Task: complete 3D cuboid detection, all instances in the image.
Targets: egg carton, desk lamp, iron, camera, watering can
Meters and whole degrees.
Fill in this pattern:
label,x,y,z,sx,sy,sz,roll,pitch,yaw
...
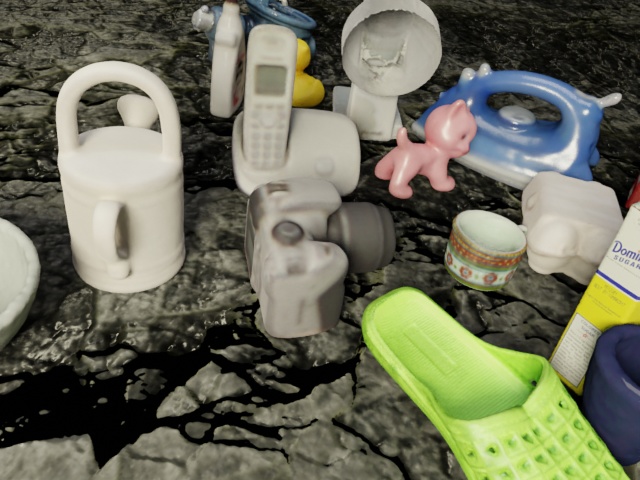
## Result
label,x,y,z,sx,sy,sz,roll,pitch,yaw
egg carton,0.281,-0.018,0.646,0.107,0.069,0.150,15,38,5
desk lamp,0.077,-0.240,0.759,0.118,0.213,0.203,6,38,-6
iron,0.256,-0.166,0.767,0.257,0.141,0.119,24,40,16
camera,0.005,0.002,0.528,0.137,0.101,0.143,-2,40,-16
watering can,-0.169,-0.062,0.490,0.101,0.194,0.172,-12,43,-26

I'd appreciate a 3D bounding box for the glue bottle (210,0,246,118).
label,x,y,z,sx,sy,sz,roll,pitch,yaw
glue bottle,-0.121,-0.256,0.764,0.037,0.173,0.078,10,38,0

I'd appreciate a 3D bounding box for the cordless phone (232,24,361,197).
label,x,y,z,sx,sy,sz,roll,pitch,yaw
cordless phone,-0.021,-0.136,0.626,0.148,0.185,0.094,-2,40,-16

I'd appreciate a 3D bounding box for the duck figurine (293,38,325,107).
label,x,y,z,sx,sy,sz,roll,pitch,yaw
duck figurine,-0.035,-0.254,0.853,0.104,0.086,0.078,36,44,29

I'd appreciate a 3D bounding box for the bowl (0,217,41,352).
label,x,y,z,sx,sy,sz,roll,pitch,yaw
bowl,-0.289,0.052,0.414,0.167,0.075,0.167,7,38,-5

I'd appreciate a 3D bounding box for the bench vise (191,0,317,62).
label,x,y,z,sx,sy,sz,roll,pitch,yaw
bench vise,-0.082,-0.358,0.864,0.121,0.220,0.208,31,42,25

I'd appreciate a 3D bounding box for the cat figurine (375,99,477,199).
label,x,y,z,sx,sy,sz,roll,pitch,yaw
cat figurine,0.139,-0.122,0.703,0.128,0.118,0.067,-13,44,-27

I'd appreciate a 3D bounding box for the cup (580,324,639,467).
label,x,y,z,sx,sy,sz,roll,pitch,yaw
cup,0.246,0.133,0.426,0.092,0.095,0.117,-25,50,-37
